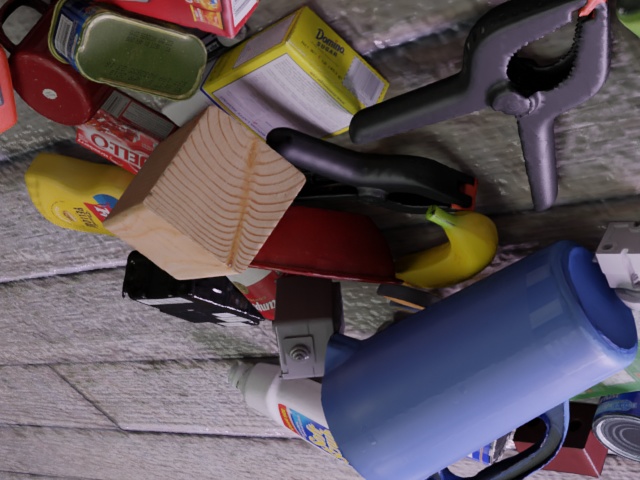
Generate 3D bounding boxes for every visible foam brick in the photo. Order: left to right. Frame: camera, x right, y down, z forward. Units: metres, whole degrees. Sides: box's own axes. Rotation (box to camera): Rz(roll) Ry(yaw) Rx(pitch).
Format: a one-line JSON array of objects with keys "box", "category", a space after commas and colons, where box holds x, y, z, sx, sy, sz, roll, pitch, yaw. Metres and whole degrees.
[{"box": [0.236, 0.192, 1.040, 0.078, 0.053, 0.051, -2, 137, 38], "category": "foam brick"}]

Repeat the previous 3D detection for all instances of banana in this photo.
[{"box": [0.105, 0.009, 0.881, 0.069, 0.037, 0.198, 24, 162, 2], "category": "banana"}]

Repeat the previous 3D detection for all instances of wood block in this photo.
[{"box": [-0.099, -0.030, 0.847, 0.090, 0.090, 0.206, 37, 166, -14], "category": "wood block"}]

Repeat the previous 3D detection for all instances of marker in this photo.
[{"box": [-0.100, -0.149, 0.856, 0.020, 0.020, 0.121, 44, 145, -22], "category": "marker"}]

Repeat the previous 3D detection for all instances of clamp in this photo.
[{"box": [0.036, -0.051, 0.827, 0.171, 0.039, 0.120, 4, 169, 10], "category": "clamp"}, {"box": [0.136, -0.096, 0.714, 0.164, 0.036, 0.210, 23, 143, -18], "category": "clamp"}]

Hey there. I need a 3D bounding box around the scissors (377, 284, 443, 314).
[{"box": [0.133, 0.065, 0.933, 0.202, 0.016, 0.096, 9, 168, 44], "category": "scissors"}]

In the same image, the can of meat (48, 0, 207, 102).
[{"box": [-0.144, -0.144, 0.800, 0.101, 0.057, 0.084, 10, -165, -29], "category": "can of meat"}]

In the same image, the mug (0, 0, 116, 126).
[{"box": [-0.212, -0.156, 0.877, 0.117, 0.081, 0.093, 36, 148, -11], "category": "mug"}]

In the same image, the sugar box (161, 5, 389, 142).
[{"box": [-0.039, -0.111, 0.835, 0.093, 0.048, 0.177, 40, 150, -25], "category": "sugar box"}]

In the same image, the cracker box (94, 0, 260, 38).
[{"box": [-0.145, -0.241, 0.713, 0.214, 0.072, 0.164, 19, 146, 18], "category": "cracker box"}]

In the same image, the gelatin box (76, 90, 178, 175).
[{"box": [-0.178, -0.097, 0.981, 0.089, 0.030, 0.073, 30, 149, 0], "category": "gelatin box"}]

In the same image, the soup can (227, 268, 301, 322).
[{"box": [-0.057, 0.020, 1.015, 0.069, 0.068, 0.102, -8, 132, 44], "category": "soup can"}]

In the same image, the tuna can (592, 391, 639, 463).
[{"box": [0.295, 0.171, 0.980, 0.086, 0.033, 0.086, 21, 148, 13], "category": "tuna can"}]

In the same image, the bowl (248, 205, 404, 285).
[{"box": [-0.006, 0.001, 0.909, 0.162, 0.055, 0.162, 7, 180, 0], "category": "bowl"}]

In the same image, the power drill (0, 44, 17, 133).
[{"box": [-0.318, -0.171, 0.889, 0.188, 0.057, 0.184, 53, 158, 23], "category": "power drill"}]

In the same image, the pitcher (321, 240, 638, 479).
[{"box": [0.134, 0.109, 0.865, 0.243, 0.145, 0.149, -34, 141, 32], "category": "pitcher"}]

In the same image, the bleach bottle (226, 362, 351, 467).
[{"box": [0.007, 0.209, 1.241, 0.251, 0.068, 0.102, 23, 148, 15], "category": "bleach bottle"}]

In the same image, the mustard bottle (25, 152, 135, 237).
[{"box": [-0.193, -0.036, 1.054, 0.192, 0.058, 0.096, 10, 148, 27], "category": "mustard bottle"}]

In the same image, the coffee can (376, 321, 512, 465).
[{"box": [0.115, 0.146, 1.022, 0.140, 0.102, 0.103, 17, 146, 20], "category": "coffee can"}]
